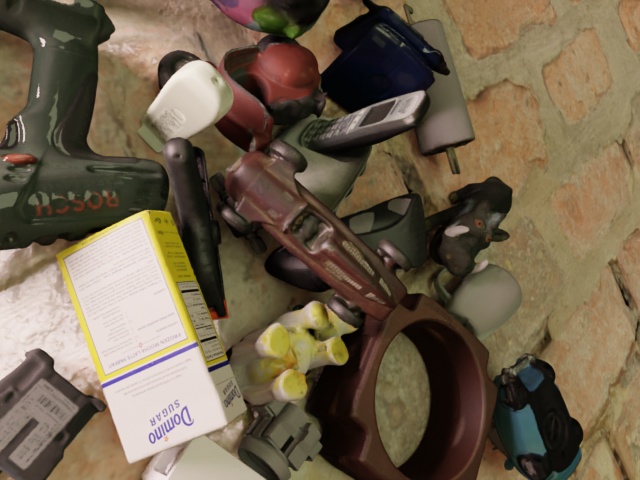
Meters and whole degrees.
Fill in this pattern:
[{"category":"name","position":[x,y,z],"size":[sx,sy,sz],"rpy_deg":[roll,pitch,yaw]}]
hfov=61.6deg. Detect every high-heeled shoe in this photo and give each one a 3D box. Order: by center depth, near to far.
[{"category":"high-heeled shoe","position":[0.043,0.000,0.635],"size":[0.249,0.145,0.086],"rpy_deg":[-35,118,-66]}]

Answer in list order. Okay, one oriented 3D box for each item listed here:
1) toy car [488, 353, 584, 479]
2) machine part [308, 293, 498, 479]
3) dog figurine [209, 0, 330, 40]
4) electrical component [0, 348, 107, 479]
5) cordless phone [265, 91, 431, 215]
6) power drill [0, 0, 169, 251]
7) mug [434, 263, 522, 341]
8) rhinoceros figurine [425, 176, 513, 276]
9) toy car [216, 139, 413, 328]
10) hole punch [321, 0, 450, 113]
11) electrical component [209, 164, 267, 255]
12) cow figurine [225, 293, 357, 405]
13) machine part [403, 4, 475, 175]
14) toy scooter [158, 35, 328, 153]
[{"category":"toy car","position":[0.262,0.234,0.703],"size":[0.109,0.103,0.161],"rpy_deg":[-24,90,-36]},{"category":"machine part","position":[0.098,0.178,0.604],"size":[0.201,0.087,0.201],"rpy_deg":[39,59,-22]},{"category":"dog figurine","position":[-0.119,-0.255,0.498],"size":[0.219,0.108,0.191],"rpy_deg":[-28,104,-16]},{"category":"electrical component","position":[-0.228,0.145,0.390],"size":[0.074,0.048,0.119],"rpy_deg":[52,53,-15]},{"category":"cordless phone","position":[0.022,-0.079,0.542],"size":[0.088,0.184,0.146],"rpy_deg":[49,55,-24]},{"category":"power drill","position":[-0.235,-0.095,0.418],"size":[0.232,0.086,0.207],"rpy_deg":[1,75,-38]},{"category":"mug","position":[0.196,0.080,0.703],"size":[0.110,0.080,0.107],"rpy_deg":[43,46,12]},{"category":"rhinoceros figurine","position":[0.202,-0.016,0.711],"size":[0.190,0.112,0.073],"rpy_deg":[-43,108,-43]},{"category":"toy car","position":[-0.001,-0.001,0.490],"size":[0.202,0.053,0.089],"rpy_deg":[43,88,-8]},{"category":"hole punch","position":[0.070,-0.207,0.657],"size":[0.142,0.116,0.092],"rpy_deg":[33,70,-27]},{"category":"electrical component","position":[-0.073,-0.029,0.535],"size":[0.021,0.063,0.094],"rpy_deg":[-38,104,-36]},{"category":"cow figurine","position":[-0.027,0.104,0.533],"size":[0.167,0.098,0.068],"rpy_deg":[-22,88,-57]},{"category":"machine part","position":[0.154,-0.206,0.738],"size":[0.079,0.079,0.243],"rpy_deg":[-16,91,-38]},{"category":"toy scooter","position":[-0.059,-0.143,0.544],"size":[0.184,0.075,0.135],"rpy_deg":[-20,60,-34]}]
